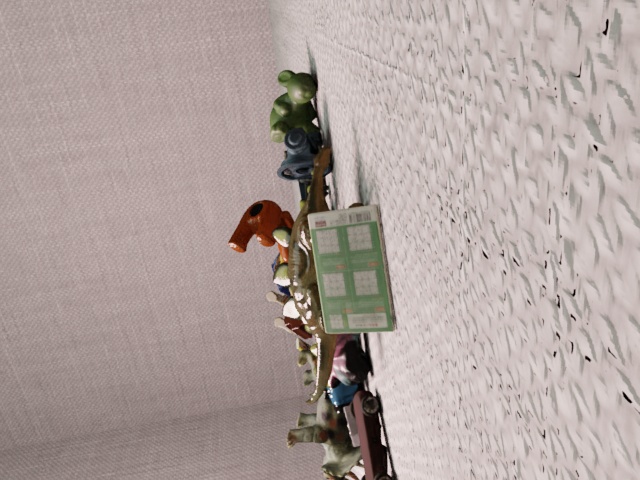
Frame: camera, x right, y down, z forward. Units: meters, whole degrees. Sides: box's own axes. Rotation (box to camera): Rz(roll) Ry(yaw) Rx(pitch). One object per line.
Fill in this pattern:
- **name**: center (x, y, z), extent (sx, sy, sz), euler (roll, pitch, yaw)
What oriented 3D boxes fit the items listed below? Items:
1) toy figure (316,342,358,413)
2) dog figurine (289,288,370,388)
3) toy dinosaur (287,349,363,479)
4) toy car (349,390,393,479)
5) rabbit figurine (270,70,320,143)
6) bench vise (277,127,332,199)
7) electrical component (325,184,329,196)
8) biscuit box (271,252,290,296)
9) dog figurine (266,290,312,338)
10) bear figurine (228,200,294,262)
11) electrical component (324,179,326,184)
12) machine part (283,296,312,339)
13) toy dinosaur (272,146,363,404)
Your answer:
- **toy figure**: center (0.035, 0.279, 1.172), extent (0.082, 0.089, 0.180), euler (0, -101, -50)
- **dog figurine**: center (0.028, 0.191, 1.093), extent (0.192, 0.108, 0.219), euler (30, 138, 52)
- **toy dinosaur**: center (0.037, 0.372, 1.244), extent (0.131, 0.192, 0.404), euler (31, -115, -77)
- **toy car**: center (0.099, 0.384, 1.007), extent (0.089, 0.053, 0.202), euler (125, 139, -60)
- **rabbit figurine**: center (-0.047, -0.330, 1.269), extent (0.170, 0.121, 0.159), euler (121, 150, -54)
- **bench vise**: center (-0.029, -0.135, 1.203), extent (0.223, 0.129, 0.240), euler (89, 176, -77)
- **electrical component**: center (-0.014, -0.092, 1.299), extent (0.021, 0.094, 0.063), euler (42, 166, 11)
- **biscuit box**: center (-0.069, 0.079, 1.278), extent (0.059, 0.063, 0.203), euler (-58, 16, 6)
- **dog figurine**: center (-0.049, 0.176, 1.469), extent (0.190, 0.121, 0.172), euler (-2, -105, -77)
- **bear figurine**: center (-0.090, 0.005, 1.189), extent (0.195, 0.120, 0.132), euler (49, -136, -39)
- **electrical component**: center (-0.008, -0.152, 1.378), extent (0.078, 0.045, 0.102), euler (34, 143, 44)
- **machine part**: center (-0.015, 0.145, 1.274), extent (0.056, 0.179, 0.179), euler (37, -160, -29)
- **toy dinosaur**: center (0.000, 0.080, 0.905), extent (0.199, 0.105, 0.470), euler (14, 106, 59)
